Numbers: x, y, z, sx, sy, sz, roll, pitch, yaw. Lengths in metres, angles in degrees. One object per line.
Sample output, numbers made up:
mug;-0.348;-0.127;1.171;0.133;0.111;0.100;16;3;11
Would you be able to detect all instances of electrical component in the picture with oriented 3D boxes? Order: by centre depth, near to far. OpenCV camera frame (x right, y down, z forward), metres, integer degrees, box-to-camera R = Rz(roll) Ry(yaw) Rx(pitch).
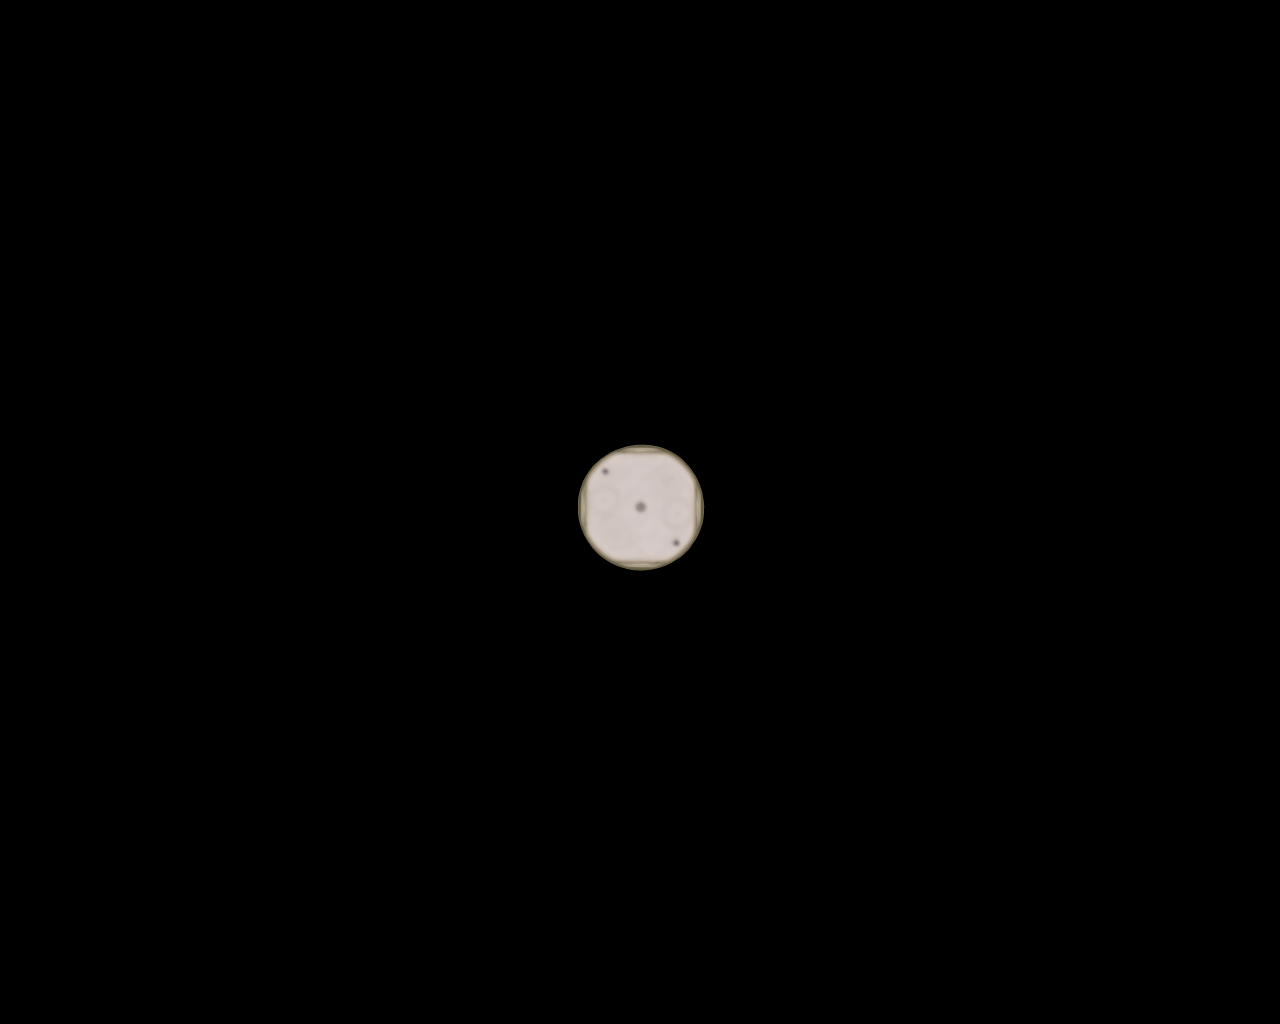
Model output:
electrical component;0.001;-0.003;0.650;0.080;0.080;0.051;0;0;0
